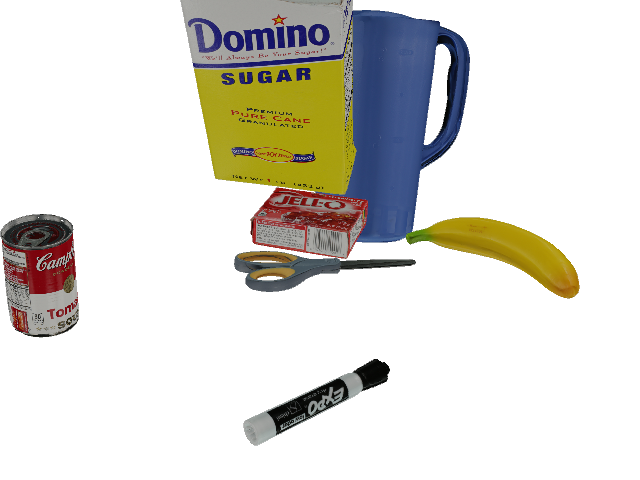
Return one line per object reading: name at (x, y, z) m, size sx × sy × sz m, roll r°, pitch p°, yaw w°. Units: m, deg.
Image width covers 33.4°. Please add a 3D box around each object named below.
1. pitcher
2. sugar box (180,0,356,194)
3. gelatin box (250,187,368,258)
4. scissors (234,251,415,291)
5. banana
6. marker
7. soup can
pitcher at (0.065, -0.125, 1.157) m, size 0.149 × 0.243 × 0.144 m, roll 9°, pitch 12°, yaw 28°
sugar box at (-0.027, -0.098, 0.648) m, size 0.093 × 0.048 × 0.176 m, roll 7°, pitch -30°, yaw 7°
gelatin box at (-0.009, -0.017, 0.947) m, size 0.089 × 0.030 × 0.073 m, roll 9°, pitch 26°, yaw 13°
scissors at (0.003, 0.035, 1.168) m, size 0.202 × 0.016 × 0.096 m, roll 3°, pitch 23°, yaw 5°
banana at (0.178, 0.012, 1.033) m, size 0.198 × 0.037 × 0.069 m, roll 18°, pitch 47°, yaw 43°
marker at (0.000, 0.112, 0.755) m, size 0.120 × 0.020 × 0.020 m, roll -21°, pitch 11°, yaw -31°
soup can at (-0.273, 0.035, 1.041) m, size 0.068 × 0.102 × 0.068 m, roll 2°, pitch 28°, yaw -1°
